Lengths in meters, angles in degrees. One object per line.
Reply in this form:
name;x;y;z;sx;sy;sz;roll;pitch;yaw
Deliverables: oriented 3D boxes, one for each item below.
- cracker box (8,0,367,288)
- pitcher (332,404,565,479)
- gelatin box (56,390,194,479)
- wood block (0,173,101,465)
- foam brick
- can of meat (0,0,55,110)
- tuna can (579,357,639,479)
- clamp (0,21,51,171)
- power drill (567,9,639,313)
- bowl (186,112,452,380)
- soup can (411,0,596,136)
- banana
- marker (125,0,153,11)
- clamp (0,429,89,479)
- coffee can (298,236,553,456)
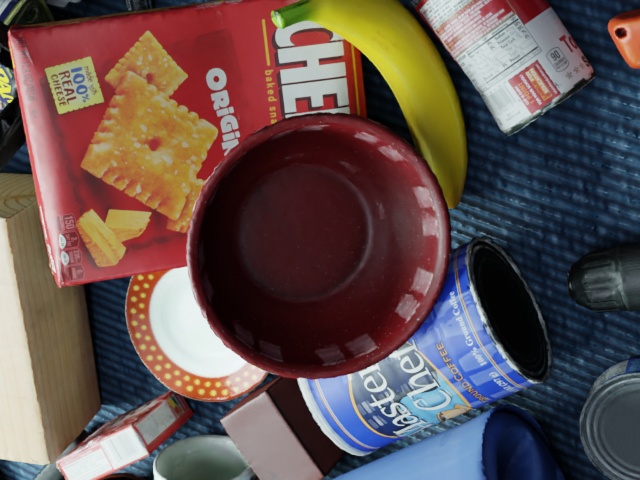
cracker box;-0.078;-0.069;0.687;0.213;0.072;0.164;-9;106;-11
pitcher;0.046;0.214;0.724;0.243;0.145;0.149;-27;133;29
gelatin box;-0.155;0.157;0.848;0.089;0.073;0.030;-28;94;28
wood block;-0.241;0.060;0.828;0.091;0.090;0.206;4;114;16
foam brick;-0.026;0.146;0.804;0.053;0.051;0.078;-33;92;29
can of meat;-0.235;-0.137;0.776;0.084;0.057;0.102;16;152;20
tuna can;0.217;0.121;0.705;0.086;0.033;0.086;7;109;20
clamp;-0.194;-0.115;0.718;0.039;0.171;0.120;11;117;21
power drill;0.226;-0.048;0.635;0.185;0.057;0.187;-10;105;21
bowl;-0.004;0.001;0.652;0.162;0.055;0.162;-2;101;-13
soup can;0.112;-0.123;0.651;0.069;0.068;0.102;-34;92;27
banana;0.047;-0.100;0.668;0.069;0.037;0.197;-47;125;-1
marker;-0.125;-0.146;0.768;0.020;0.020;0.121;-6;105;24
clamp;-0.267;0.236;0.939;0.165;0.036;0.210;4;110;21
coffee can;0.068;0.072;0.712;0.140;0.102;0.103;-28;95;27
